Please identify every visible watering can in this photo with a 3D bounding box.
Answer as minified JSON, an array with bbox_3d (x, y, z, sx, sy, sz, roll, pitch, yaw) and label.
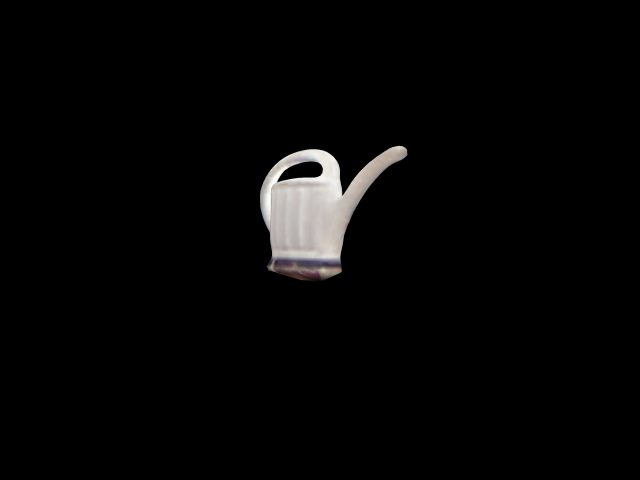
[{"bbox_3d":[0.003,-0.043,0.850,0.104,0.225,0.347,1,-1,-40],"label":"watering can"}]
